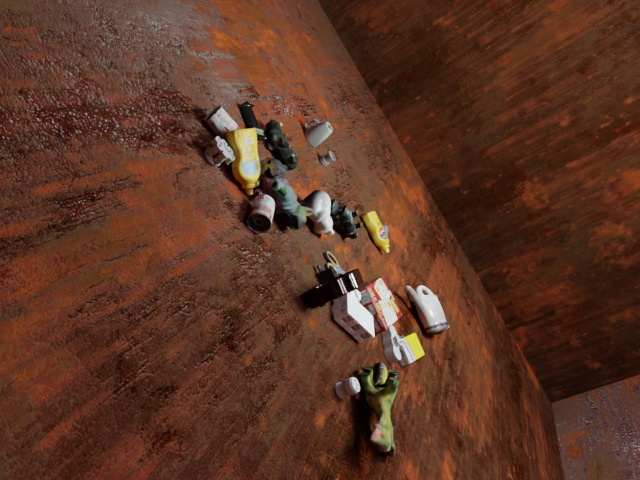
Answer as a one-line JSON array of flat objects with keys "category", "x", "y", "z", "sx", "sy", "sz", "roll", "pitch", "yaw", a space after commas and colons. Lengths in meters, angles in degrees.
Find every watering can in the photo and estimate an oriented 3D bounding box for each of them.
[{"category": "watering can", "x": 0.461, "y": 0.301, "z": 2.234, "sx": 0.345, "sy": 0.103, "sz": 0.228, "roll": 18, "pitch": 49, "yaw": -58}]

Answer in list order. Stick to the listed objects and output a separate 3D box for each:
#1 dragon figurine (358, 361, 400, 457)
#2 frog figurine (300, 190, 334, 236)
[{"category": "dragon figurine", "x": 0.181, "y": 0.498, "z": 1.499, "sx": 0.408, "sy": 0.122, "sz": 0.244, "roll": 29, "pitch": 57, "yaw": -77}, {"category": "frog figurine", "x": 0.005, "y": -0.089, "z": 1.767, "sx": 0.159, "sy": 0.122, "sz": 0.138, "roll": 47, "pitch": 5, "yaw": -2}]
